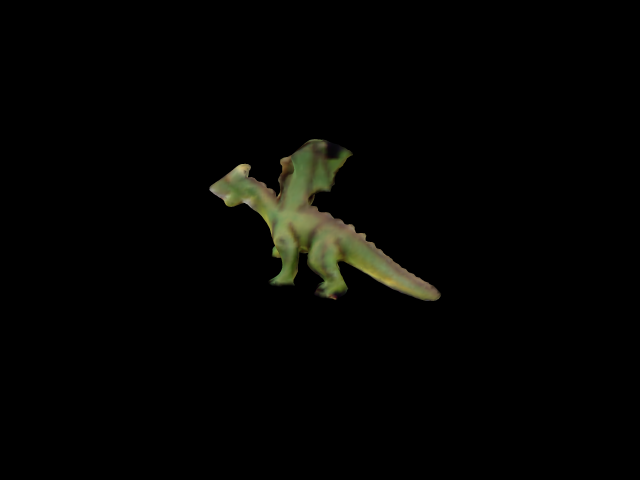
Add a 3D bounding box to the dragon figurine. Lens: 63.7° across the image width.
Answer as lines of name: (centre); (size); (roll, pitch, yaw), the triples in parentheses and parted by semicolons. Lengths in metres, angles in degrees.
dragon figurine: (0.003, -0.043, 0.850); (0.411, 0.239, 0.124); (8, 21, 20)
